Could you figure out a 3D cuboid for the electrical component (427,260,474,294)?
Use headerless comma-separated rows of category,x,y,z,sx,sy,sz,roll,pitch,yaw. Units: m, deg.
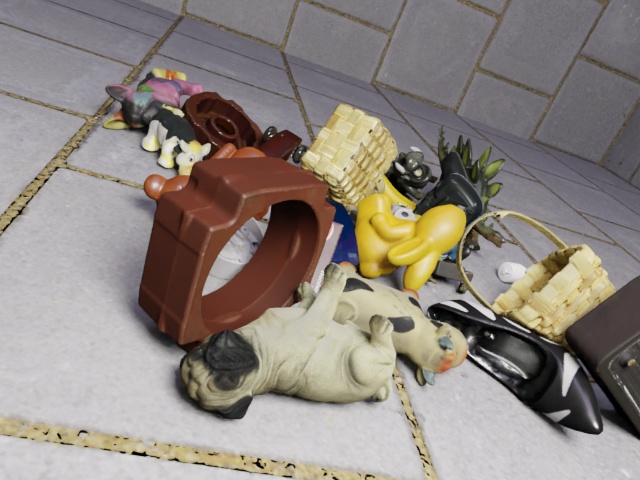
electrical component,0.212,0.060,0.934,0.102,0.045,0.078,16,-4,-19

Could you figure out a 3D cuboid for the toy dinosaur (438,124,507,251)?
toy dinosaur,0.321,-0.128,1.217,0.105,0.198,0.472,17,27,-19

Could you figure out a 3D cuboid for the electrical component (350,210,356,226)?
electrical component,0.086,-0.036,1.046,0.094,0.021,0.063,0,33,-38

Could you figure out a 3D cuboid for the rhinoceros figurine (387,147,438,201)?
rhinoceros figurine,0.202,-0.147,1.204,0.112,0.073,0.190,44,-8,4

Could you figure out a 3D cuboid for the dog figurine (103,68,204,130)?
dog figurine,-0.352,-0.282,1.089,0.192,0.108,0.219,33,30,26

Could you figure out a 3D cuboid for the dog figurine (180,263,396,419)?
dog figurine,-0.026,0.138,0.545,0.172,0.121,0.190,46,56,10

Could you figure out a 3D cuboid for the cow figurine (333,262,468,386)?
cow figurine,0.099,0.109,0.690,0.195,0.085,0.127,24,18,-2

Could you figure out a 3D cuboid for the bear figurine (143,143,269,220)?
bear figurine,-0.166,-0.065,0.822,0.196,0.132,0.120,-30,88,-26

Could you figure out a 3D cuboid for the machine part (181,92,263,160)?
machine part,-0.199,-0.217,1.077,0.179,0.056,0.179,29,38,-26

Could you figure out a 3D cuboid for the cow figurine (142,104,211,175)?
cow figurine,-0.247,-0.173,0.961,0.068,0.098,0.168,1,31,-50

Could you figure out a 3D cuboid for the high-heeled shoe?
high-heeled shoe,0.246,0.155,0.710,0.145,0.086,0.249,19,14,-22

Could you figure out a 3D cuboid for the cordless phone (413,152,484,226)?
cordless phone,0.246,-0.091,1.095,0.088,0.146,0.184,24,40,-21

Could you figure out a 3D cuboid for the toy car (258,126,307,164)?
toy car,-0.103,-0.144,1.008,0.089,0.053,0.202,30,49,11

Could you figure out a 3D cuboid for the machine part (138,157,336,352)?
machine part,-0.087,0.014,0.588,0.087,0.200,0.201,33,27,27

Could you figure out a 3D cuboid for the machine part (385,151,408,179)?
machine part,0.166,-0.188,1.355,0.079,0.079,0.243,37,27,29

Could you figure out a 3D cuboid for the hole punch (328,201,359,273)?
hole punch,-0.002,-0.003,0.832,0.142,0.092,0.116,8,32,-37

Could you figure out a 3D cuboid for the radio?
radio,0.428,0.163,0.698,0.229,0.131,0.073,47,11,-27

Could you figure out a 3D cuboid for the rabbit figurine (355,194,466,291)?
rabbit figurine,0.140,-0.006,0.840,0.121,0.173,0.162,57,36,-29

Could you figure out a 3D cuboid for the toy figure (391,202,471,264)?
toy figure,0.187,-0.003,0.995,0.180,0.089,0.082,24,8,-18
